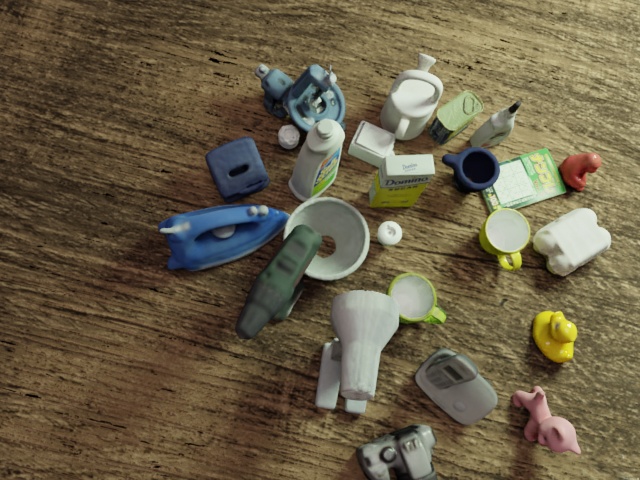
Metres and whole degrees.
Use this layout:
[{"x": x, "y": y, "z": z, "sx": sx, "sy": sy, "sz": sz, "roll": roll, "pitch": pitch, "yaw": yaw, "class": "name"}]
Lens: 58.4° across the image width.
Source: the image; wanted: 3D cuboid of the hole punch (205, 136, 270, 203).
[{"x": -0.162, "y": -0.140, "z": 1.143, "sx": 0.109, "sy": 0.101, "sz": 0.091, "roll": -25, "pitch": -11, "yaw": -10, "class": "hole punch"}]

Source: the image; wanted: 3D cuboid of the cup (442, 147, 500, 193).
[{"x": 0.298, "y": -0.138, "z": 1.180, "sx": 0.117, "sy": 0.092, "sz": 0.095, "roll": 19, "pitch": -15, "yaw": 0, "class": "cup"}]

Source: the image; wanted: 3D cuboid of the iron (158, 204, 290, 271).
[{"x": -0.177, "y": -0.029, "z": 1.088, "sx": 0.258, "sy": 0.118, "sz": 0.141, "roll": -16, "pitch": -12, "yaw": -9, "class": "iron"}]

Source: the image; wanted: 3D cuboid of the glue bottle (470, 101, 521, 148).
[{"x": 0.369, "y": -0.239, "z": 1.171, "sx": 0.078, "sy": 0.037, "sz": 0.173, "roll": -20, "pitch": -12, "yaw": -9, "class": "glue bottle"}]

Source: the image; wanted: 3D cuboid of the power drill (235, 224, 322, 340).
[{"x": -0.076, "y": 0.086, "z": 1.033, "sx": 0.075, "sy": 0.230, "sz": 0.208, "roll": 30, "pitch": -14, "yaw": 3, "class": "power drill"}]

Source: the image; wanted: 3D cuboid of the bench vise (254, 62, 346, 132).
[{"x": -0.040, "y": -0.284, "z": 1.122, "sx": 0.207, "sy": 0.121, "sz": 0.219, "roll": 15, "pitch": -15, "yaw": -1, "class": "bench vise"}]

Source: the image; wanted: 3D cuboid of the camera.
[{"x": 0.154, "y": 0.416, "z": 1.027, "sx": 0.143, "sy": 0.137, "sz": 0.101, "roll": -18, "pitch": -12, "yaw": -9, "class": "camera"}]

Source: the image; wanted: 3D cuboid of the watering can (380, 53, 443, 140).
[{"x": 0.187, "y": -0.293, "z": 1.158, "sx": 0.101, "sy": 0.173, "sz": 0.194, "roll": -1, "pitch": -14, "yaw": -5, "class": "watering can"}]

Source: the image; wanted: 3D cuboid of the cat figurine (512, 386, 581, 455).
[{"x": 0.424, "y": 0.338, "z": 1.061, "sx": 0.067, "sy": 0.128, "sz": 0.117, "roll": -17, "pitch": -12, "yaw": -8, "class": "cat figurine"}]

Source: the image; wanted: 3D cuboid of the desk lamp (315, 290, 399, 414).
[{"x": 0.065, "y": 0.204, "z": 1.013, "sx": 0.118, "sy": 0.203, "sz": 0.213, "roll": 9, "pitch": -15, "yaw": -2, "class": "desk lamp"}]

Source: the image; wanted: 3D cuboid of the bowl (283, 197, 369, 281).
[{"x": 0.010, "y": 0.004, "z": 1.130, "sx": 0.167, "sy": 0.167, "sz": 0.074, "roll": 0, "pitch": -14, "yaw": -5, "class": "bowl"}]

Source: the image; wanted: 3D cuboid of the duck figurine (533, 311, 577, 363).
[{"x": 0.470, "y": 0.187, "z": 1.119, "sx": 0.077, "sy": 0.104, "sz": 0.086, "roll": -16, "pitch": -12, "yaw": -8, "class": "duck figurine"}]

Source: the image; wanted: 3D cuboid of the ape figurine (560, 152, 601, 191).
[{"x": 0.557, "y": -0.154, "z": 1.208, "sx": 0.078, "sy": 0.076, "sz": 0.092, "roll": -38, "pitch": -8, "yaw": -12, "class": "ape figurine"}]

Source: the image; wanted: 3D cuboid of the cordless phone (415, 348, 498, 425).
[{"x": 0.259, "y": 0.262, "z": 1.030, "sx": 0.147, "sy": 0.094, "sz": 0.185, "roll": 40, "pitch": -14, "yaw": 6, "class": "cordless phone"}]

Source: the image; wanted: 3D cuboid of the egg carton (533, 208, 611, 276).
[{"x": 0.516, "y": 0.002, "z": 1.177, "sx": 0.150, "sy": 0.107, "sz": 0.069, "roll": -30, "pitch": -10, "yaw": -11, "class": "egg carton"}]
